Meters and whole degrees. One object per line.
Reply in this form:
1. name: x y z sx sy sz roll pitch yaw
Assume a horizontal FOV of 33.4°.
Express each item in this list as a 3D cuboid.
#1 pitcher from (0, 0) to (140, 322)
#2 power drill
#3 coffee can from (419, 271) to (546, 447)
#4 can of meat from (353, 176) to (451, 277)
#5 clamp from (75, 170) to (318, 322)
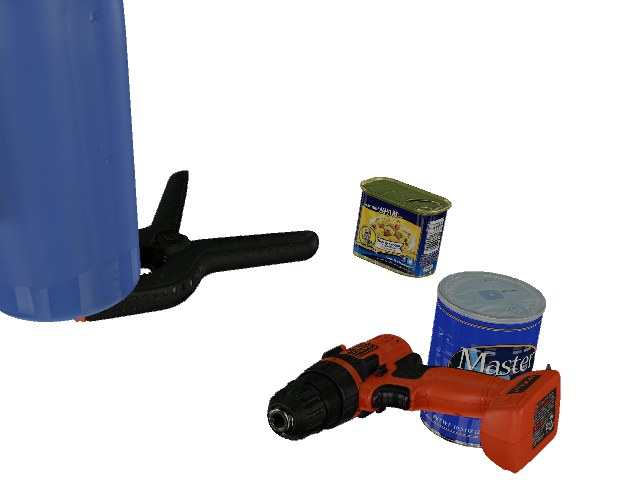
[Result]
1. pitcher: -0.191 -0.069 0.693 0.149 0.243 0.145 -5 27 -6
2. power drill: 0.075 0.123 0.814 0.188 0.057 0.184 10 17 31
3. coffee can: 0.156 0.114 1.035 0.103 0.140 0.103 5 22 -2
4. can of meat: 0.088 -0.014 1.186 0.102 0.084 0.057 23 26 32
5. clamp: -0.128 0.006 0.886 0.165 0.036 0.209 30 41 35
